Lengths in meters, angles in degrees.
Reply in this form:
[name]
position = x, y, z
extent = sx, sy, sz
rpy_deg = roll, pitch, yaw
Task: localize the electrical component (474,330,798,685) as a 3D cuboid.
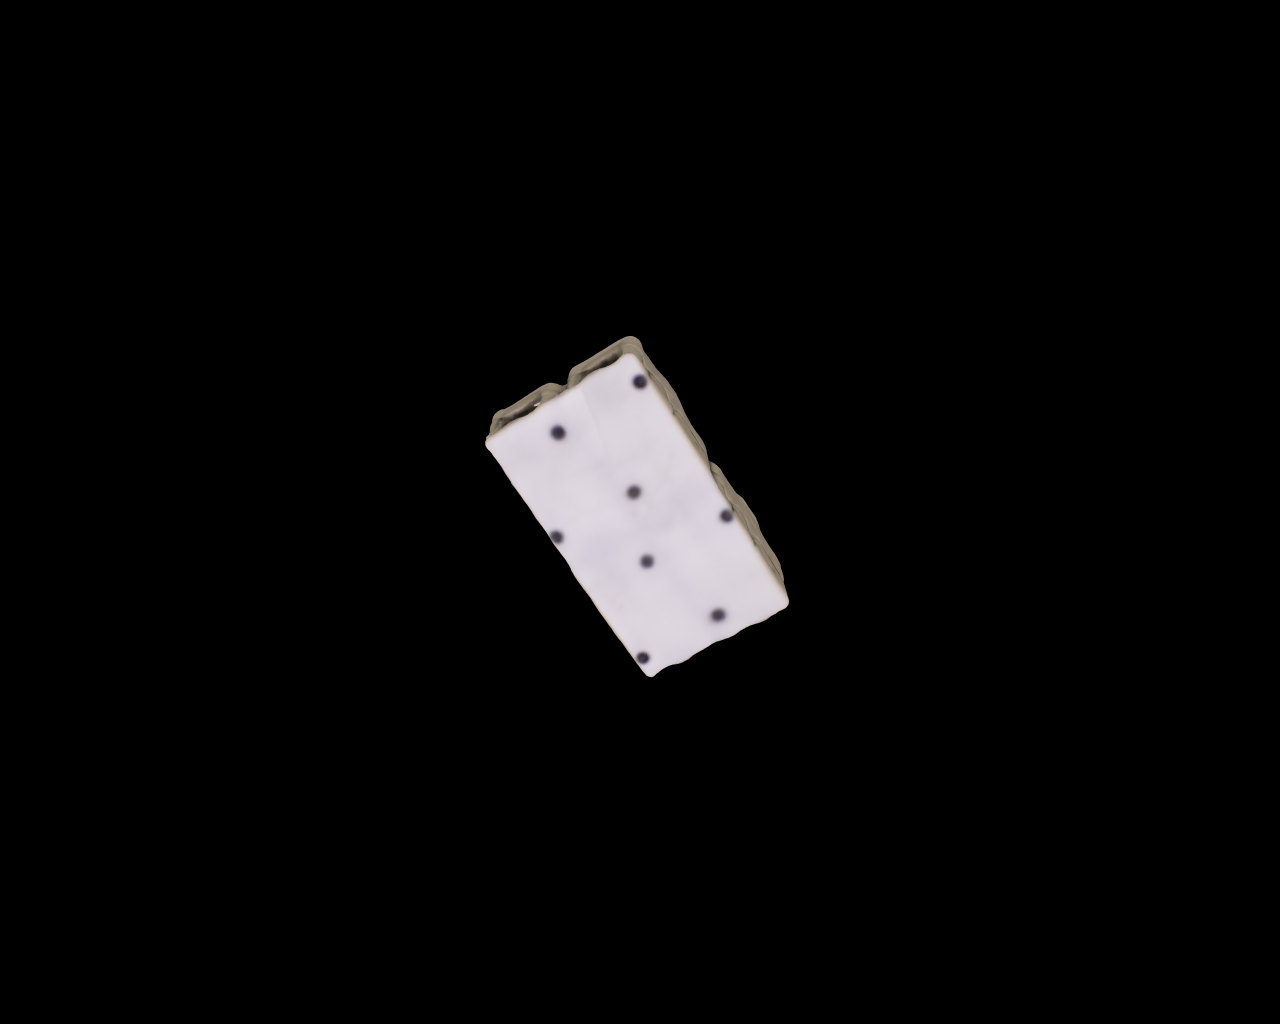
[electrical component]
position = 0.001, -0.003, 0.650
extent = 0.105, 0.186, 0.060
rpy_deg = -30, 20, 12
